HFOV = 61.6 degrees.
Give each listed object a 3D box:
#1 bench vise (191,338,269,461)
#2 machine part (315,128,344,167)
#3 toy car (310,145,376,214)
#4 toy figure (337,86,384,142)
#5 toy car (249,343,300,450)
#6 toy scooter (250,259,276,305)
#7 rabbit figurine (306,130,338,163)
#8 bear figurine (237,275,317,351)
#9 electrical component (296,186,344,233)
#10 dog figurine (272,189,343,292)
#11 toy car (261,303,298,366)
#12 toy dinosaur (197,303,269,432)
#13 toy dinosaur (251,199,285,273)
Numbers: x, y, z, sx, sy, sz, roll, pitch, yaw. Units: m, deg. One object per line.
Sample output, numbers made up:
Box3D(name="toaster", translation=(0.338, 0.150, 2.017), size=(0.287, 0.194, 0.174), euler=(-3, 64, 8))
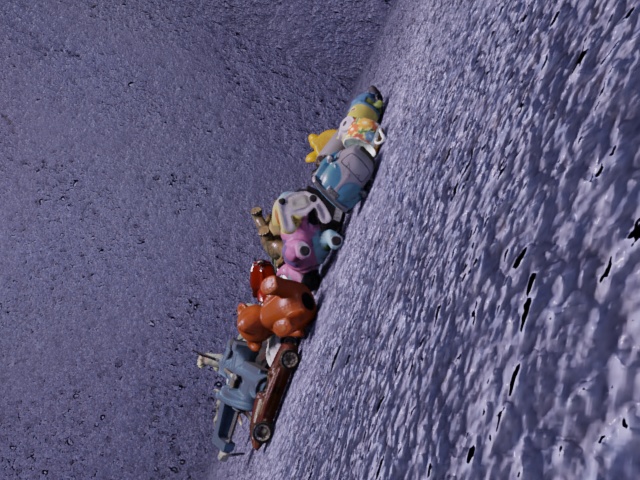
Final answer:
Box3D(name="bench vise", translation=(-0.184, 0.339, 1.144), size=(0.224, 0.128, 0.240), euler=(10, 82, 44))
Box3D(name="machine part", translation=(0.059, -0.236, 1.367), size=(0.243, 0.079, 0.079), euler=(-57, -2, -33))
Box3D(name="toy car", translation=(0.059, -0.130, 1.032), size=(0.103, 0.109, 0.162), euler=(-38, 9, 31))
Box3D(name="toy figure", translation=(0.105, -0.287, 1.277), size=(0.082, 0.089, 0.180), euler=(99, -163, -54))
Box3D(name="toy car", translation=(-0.091, 0.290, 1.014), size=(0.089, 0.053, 0.202), euler=(142, 151, -74))
Box3D(name="toy scooter", translation=(-0.150, 0.101, 1.414), size=(0.184, 0.075, 0.135), euler=(-114, 18, -72))
Box3D(name="rabbit figurine", translation=(0.039, -0.246, 1.542), size=(0.173, 0.163, 0.121), euler=(-2, -81, -75))
Box3D(name="bear figurine", translation=(-0.108, 0.149, 1.055), size=(0.196, 0.120, 0.132), euler=(-24, -15, 29))
Box3D(name="electrical component", translation=(-0.012, -0.063, 1.229), size=(0.115, 0.134, 0.058), euler=(-71, 6, -55))
Box3D(name="dog figurine", translation=(-0.046, 0.011, 1.151), size=(0.108, 0.191, 0.219), euler=(-21, -14, -23))
Box3D(name="toy car", translation=(-0.093, 0.196, 1.164), size=(0.202, 0.056, 0.073), euler=(-105, 32, -46))
Box3D(name="toy dinosaur", translation=(-0.162, 0.283, 1.363), size=(0.405, 0.192, 0.131), euler=(-55, -31, -30))
Box3D(name="toy dinosaur", translation=(-0.130, -0.011, 1.569), size=(0.472, 0.105, 0.198), euler=(-106, 4, -63))
